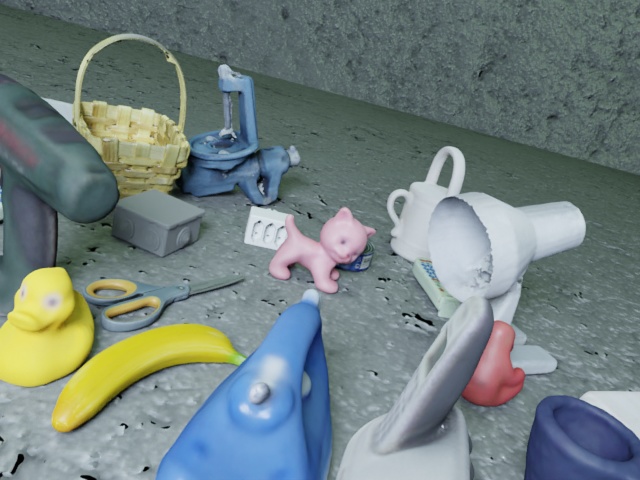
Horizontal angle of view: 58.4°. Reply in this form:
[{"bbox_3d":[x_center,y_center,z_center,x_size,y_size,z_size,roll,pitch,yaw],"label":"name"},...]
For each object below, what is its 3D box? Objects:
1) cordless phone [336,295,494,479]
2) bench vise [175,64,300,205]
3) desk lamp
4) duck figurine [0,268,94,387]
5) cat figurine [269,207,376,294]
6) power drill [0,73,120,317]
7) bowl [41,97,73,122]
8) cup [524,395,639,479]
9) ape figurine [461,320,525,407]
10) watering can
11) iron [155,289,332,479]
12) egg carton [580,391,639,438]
[{"bbox_3d":[0.075,0.136,0.409,0.094,0.185,0.147,18,22,3],"label":"cordless phone"},{"bbox_3d":[-0.131,-0.177,0.966,0.208,0.220,0.121,-8,32,-46],"label":"bench vise"},{"bbox_3d":[0.215,0.049,0.682,0.204,0.213,0.117,4,25,-29],"label":"desk lamp"},{"bbox_3d":[-0.235,0.063,0.496,0.077,0.086,0.104,17,22,1],"label":"duck figurine"},{"bbox_3d":[0.007,0.003,0.772,0.128,0.118,0.067,15,22,-3],"label":"cat figurine"},{"bbox_3d":[-0.291,-0.044,0.547,0.229,0.208,0.076,26,24,23],"label":"power drill"},{"bbox_3d":[-0.448,-0.176,0.934,0.167,0.075,0.167,14,22,-6],"label":"bowl"},{"bbox_3d":[0.218,0.202,0.476,0.092,0.095,0.117,4,25,-29],"label":"cup"},{"bbox_3d":[0.189,0.131,0.630,0.076,0.092,0.077,-7,32,-45],"label":"ape figurine"},{"bbox_3d":[0.201,-0.062,0.963,0.173,0.194,0.100,-1,27,-36],"label":"watering can"},{"bbox_3d":[-0.031,0.110,0.456,0.118,0.141,0.258,18,22,4],"label":"iron"},{"bbox_3d":[0.320,0.205,0.575,0.151,0.069,0.107,6,24,-24],"label":"egg carton"}]
